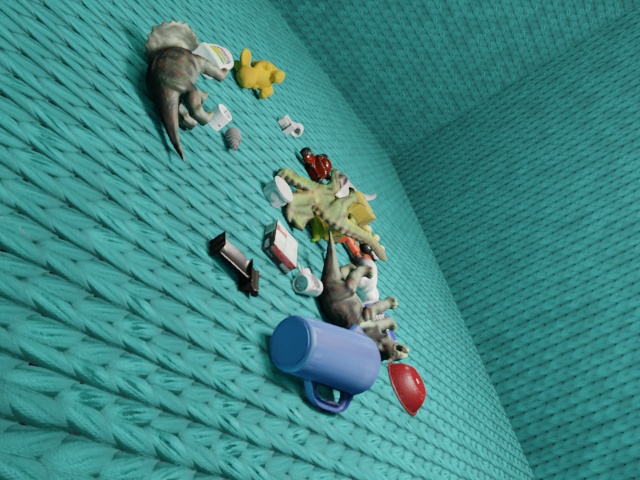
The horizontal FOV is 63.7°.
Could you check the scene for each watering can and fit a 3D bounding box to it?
[{"bbox_3d":[0.112,-0.154,1.926,0.222,0.103,0.355,55,34,-17],"label":"watering can"}]

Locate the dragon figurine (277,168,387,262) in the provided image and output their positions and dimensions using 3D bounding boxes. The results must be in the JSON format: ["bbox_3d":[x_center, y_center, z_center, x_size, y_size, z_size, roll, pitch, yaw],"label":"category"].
[{"bbox_3d":[0.005,-0.075,1.496,0.245,0.119,0.417,-16,59,-33],"label":"dragon figurine"}]

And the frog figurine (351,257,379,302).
[{"bbox_3d":[0.142,0.135,1.562,0.160,0.123,0.136,49,-3,7],"label":"frog figurine"}]
